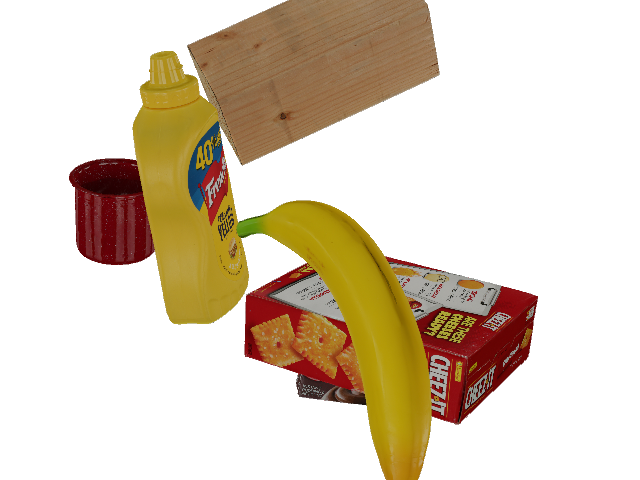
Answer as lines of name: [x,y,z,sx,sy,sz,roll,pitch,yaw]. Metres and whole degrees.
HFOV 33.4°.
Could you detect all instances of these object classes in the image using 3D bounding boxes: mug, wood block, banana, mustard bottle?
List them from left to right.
mug: [-0.205,-0.033,1.086,0.093,0.081,0.117,5,27,0]
mustard bottle: [-0.096,-0.042,0.773,0.058,0.191,0.096,-1,26,16]
wood block: [-0.005,-0.167,0.990,0.206,0.090,0.091,-25,-40,-5]
banana: [0.020,0.042,0.611,0.037,0.198,0.070,3,-45,-45]

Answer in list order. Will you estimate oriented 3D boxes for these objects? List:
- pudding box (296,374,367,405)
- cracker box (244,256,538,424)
pudding box: [0.037,0.129,1.155,0.113,0.090,0.039,7,23,-8]
cracker box: [0.064,0.078,0.959,0.214,0.072,0.163,15,23,28]
